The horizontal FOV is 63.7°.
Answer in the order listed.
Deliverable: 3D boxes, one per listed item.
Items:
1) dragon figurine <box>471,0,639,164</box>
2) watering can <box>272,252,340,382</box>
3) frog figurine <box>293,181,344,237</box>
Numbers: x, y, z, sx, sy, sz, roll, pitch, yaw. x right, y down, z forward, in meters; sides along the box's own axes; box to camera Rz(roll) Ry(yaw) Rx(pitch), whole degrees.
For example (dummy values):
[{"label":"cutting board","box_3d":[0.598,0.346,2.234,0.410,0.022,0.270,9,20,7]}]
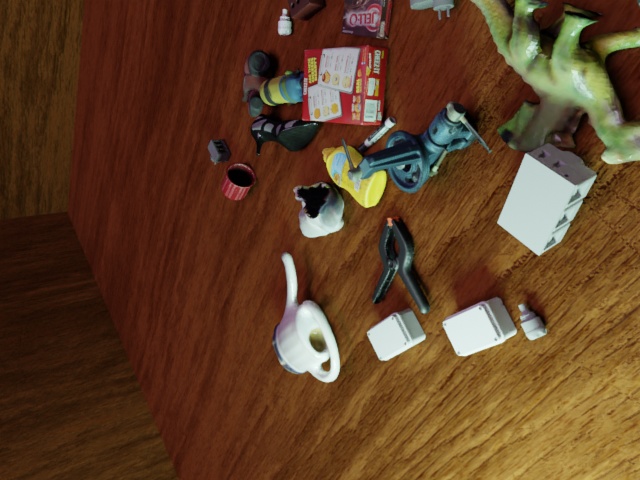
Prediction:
[{"label":"dragon figurine","box_3d":[0.337,-0.248,0.806,0.417,0.123,0.237,44,137,38]},{"label":"watering can","box_3d":[-0.056,0.221,1.383,0.220,0.105,0.352,-45,64,47]},{"label":"frog figurine","box_3d":[0.004,-0.064,1.278,0.139,0.124,0.156,37,162,31]}]
